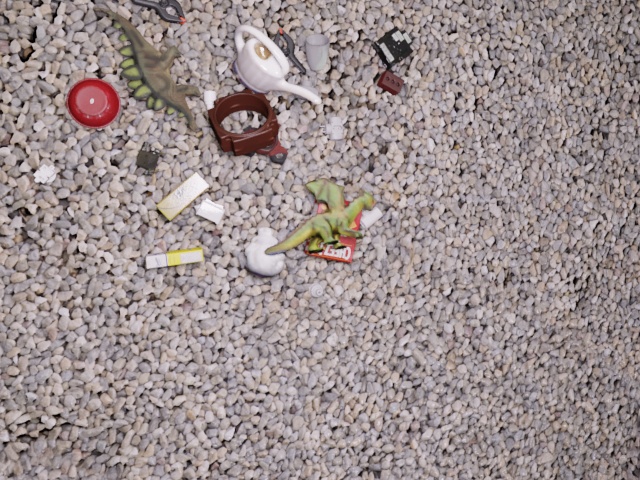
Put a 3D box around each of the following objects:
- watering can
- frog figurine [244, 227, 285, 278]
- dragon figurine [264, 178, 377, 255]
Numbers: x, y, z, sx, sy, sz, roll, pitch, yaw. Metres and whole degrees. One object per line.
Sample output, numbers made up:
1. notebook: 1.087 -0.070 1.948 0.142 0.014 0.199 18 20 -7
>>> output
1. watering can: -0.158 -0.535 1.668 0.345 0.222 0.106 46 64 -12
2. frog figurine: -0.181 0.042 1.732 0.137 0.124 0.158 16 101 4
3. dragon figurine: 0.005 -0.087 1.731 0.411 0.120 0.245 -6 77 -13
